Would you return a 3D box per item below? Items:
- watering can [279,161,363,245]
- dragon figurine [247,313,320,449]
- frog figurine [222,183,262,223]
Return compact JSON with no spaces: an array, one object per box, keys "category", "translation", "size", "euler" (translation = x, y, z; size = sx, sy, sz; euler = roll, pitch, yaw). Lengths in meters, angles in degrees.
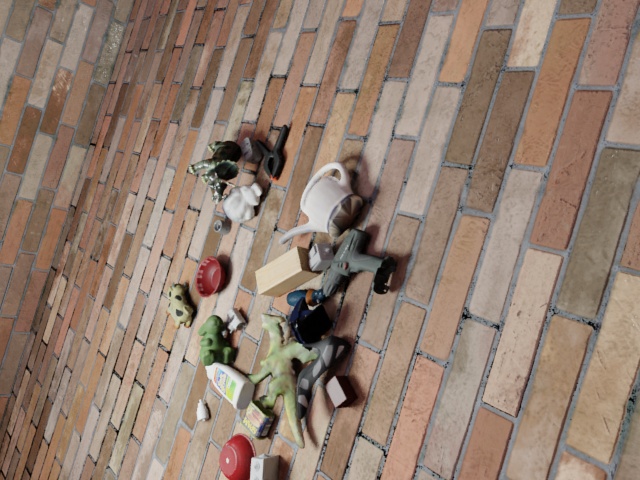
[{"category":"watering can","translation":[0.005,-0.084,1.662],"size":[0.228,0.103,0.344],"euler":[42,106,40]},{"category":"dragon figurine","translation":[-0.087,0.406,1.617],"size":[0.241,0.121,0.417],"euler":[-47,60,12]},{"category":"frog figurine","translation":[-0.285,-0.141,1.943],"size":[0.158,0.124,0.137],"euler":[-22,97,28]}]
